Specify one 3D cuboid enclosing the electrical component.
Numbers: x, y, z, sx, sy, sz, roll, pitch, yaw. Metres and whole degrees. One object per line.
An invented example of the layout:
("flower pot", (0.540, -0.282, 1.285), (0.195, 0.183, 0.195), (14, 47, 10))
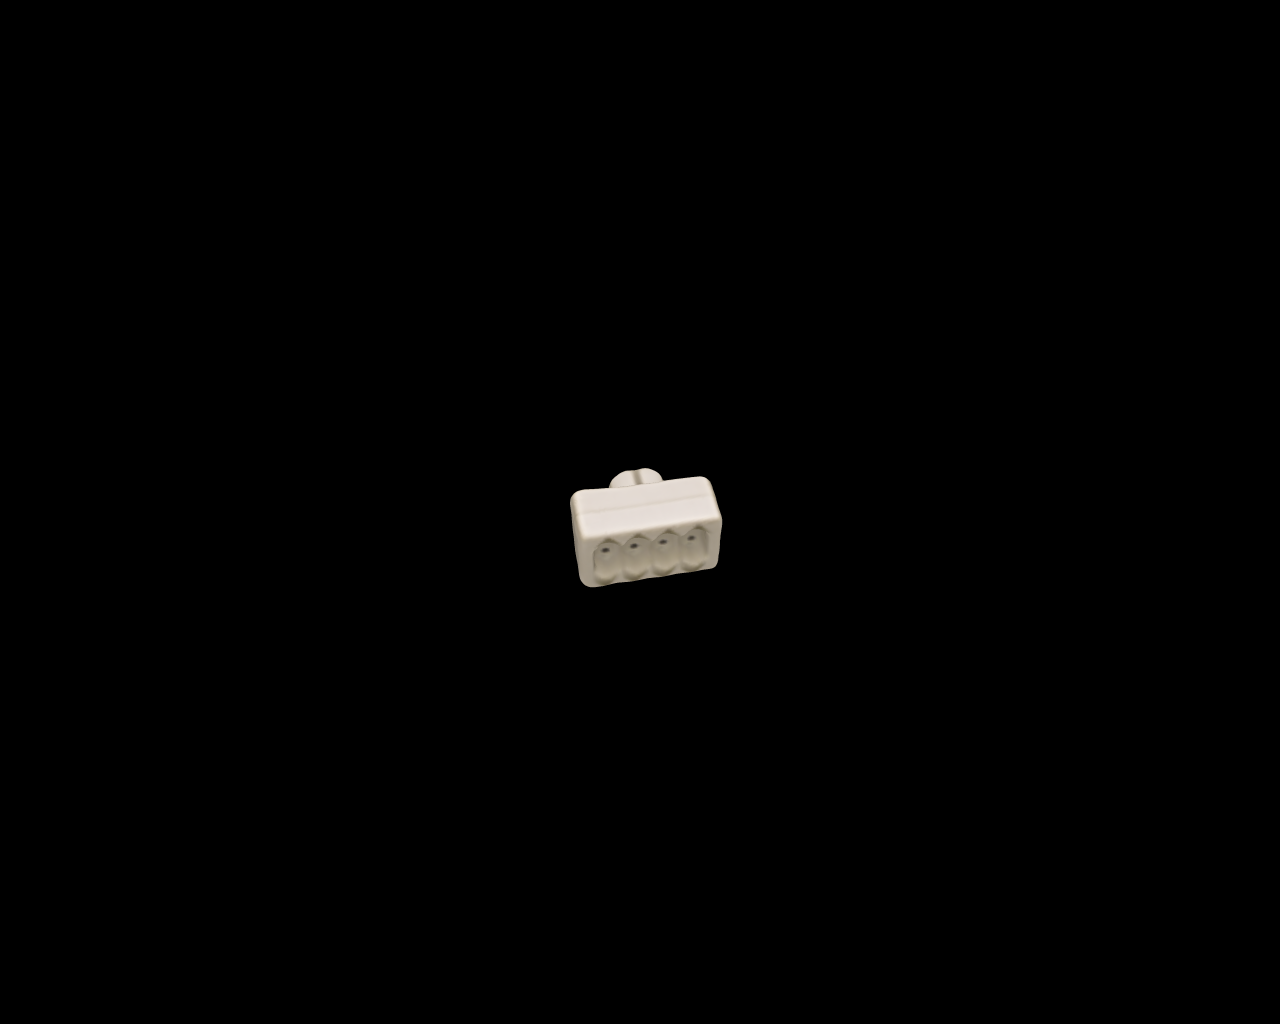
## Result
("electrical component", (0.001, -0.003, 0.650), (0.083, 0.076, 0.047), (-7, -40, -6))
